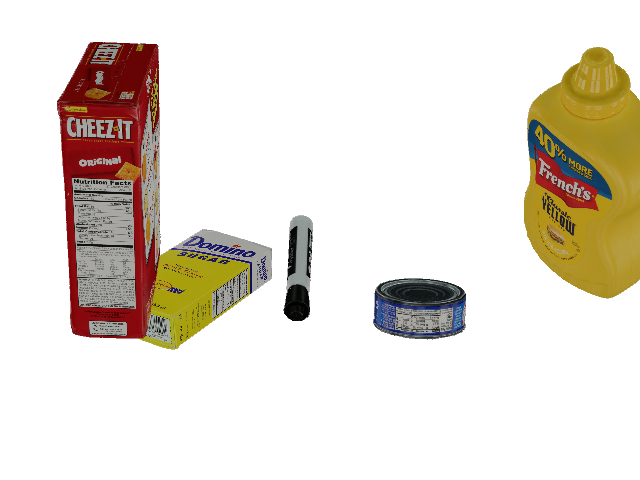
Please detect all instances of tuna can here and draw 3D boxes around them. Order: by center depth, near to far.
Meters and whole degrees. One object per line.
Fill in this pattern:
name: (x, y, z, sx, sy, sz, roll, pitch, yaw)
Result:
tuna can: (0.092, 0.062, 0.986, 0.086, 0.034, 0.086, 1, 14, 0)

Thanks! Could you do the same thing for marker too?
marker: (-0.016, 0.020, 0.806, 0.020, 0.020, 0.121, 0, 33, 1)

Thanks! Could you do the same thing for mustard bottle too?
mustard bottle: (0.177, -0.050, 0.703, 0.058, 0.096, 0.191, -30, -37, -14)

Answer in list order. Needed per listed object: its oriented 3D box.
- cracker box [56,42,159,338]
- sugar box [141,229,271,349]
cracker box: (-0.180, -0.046, 0.928, 0.072, 0.214, 0.164, 1, 27, -4)
sugar box: (-0.134, 0.045, 1.098, 0.093, 0.048, 0.176, 16, 32, 25)
